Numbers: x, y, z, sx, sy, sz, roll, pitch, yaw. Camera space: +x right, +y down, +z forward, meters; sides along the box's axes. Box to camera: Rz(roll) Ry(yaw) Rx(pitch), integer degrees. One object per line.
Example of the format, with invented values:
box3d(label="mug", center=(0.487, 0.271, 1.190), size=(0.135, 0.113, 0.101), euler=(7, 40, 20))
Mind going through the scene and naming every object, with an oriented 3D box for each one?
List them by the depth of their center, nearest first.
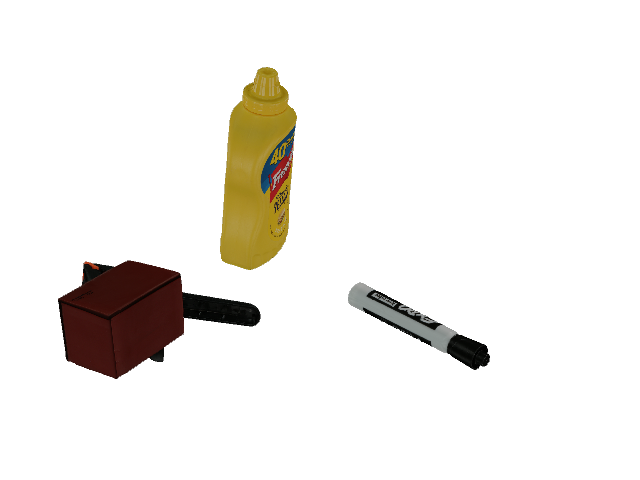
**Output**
box3d(label="marker", center=(0.069, 0.061, 0.760), size=(0.121, 0.020, 0.020), euler=(26, 17, 38))
box3d(label="foam brick", center=(-0.144, 0.056, 0.781), size=(0.053, 0.051, 0.078), euler=(14, 29, 31))
box3d(label="mustard bottle", center=(-0.056, -0.073, 0.994), size=(0.058, 0.192, 0.096), euler=(18, 39, 15))
box3d(label="clamp", center=(-0.193, 0.072, 1.170), size=(0.210, 0.036, 0.164), euler=(19, 21, 25))
